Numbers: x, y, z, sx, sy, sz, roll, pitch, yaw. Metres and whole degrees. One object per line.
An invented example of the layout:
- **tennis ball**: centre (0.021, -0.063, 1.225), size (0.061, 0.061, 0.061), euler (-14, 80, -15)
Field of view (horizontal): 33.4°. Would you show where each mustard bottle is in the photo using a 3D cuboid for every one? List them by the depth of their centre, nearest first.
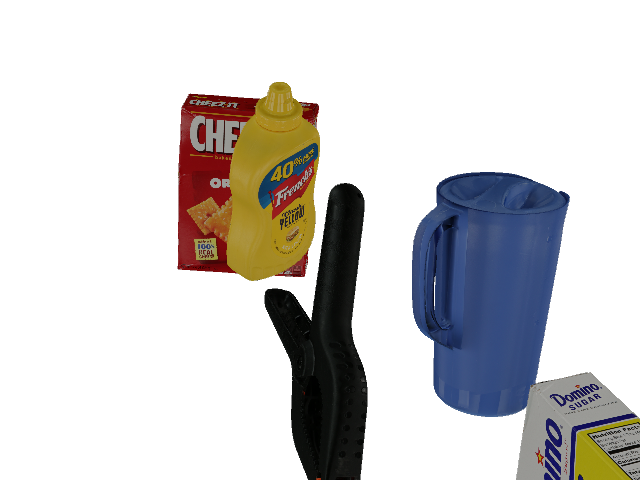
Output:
- **mustard bottle**: centre (-0.041, -0.059, 0.970), size (0.058, 0.192, 0.096), euler (34, 48, 29)

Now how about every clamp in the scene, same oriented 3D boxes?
- **clamp**: centre (0.004, 0.076, 0.737), size (0.036, 0.210, 0.165), euler (6, -40, -19)

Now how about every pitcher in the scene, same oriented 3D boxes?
- **pitcher**: centre (0.171, 0.059, 1.112), size (0.149, 0.243, 0.145), euler (5, 21, 8)

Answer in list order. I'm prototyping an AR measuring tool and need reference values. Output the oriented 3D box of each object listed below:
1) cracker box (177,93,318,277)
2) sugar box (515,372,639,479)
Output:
- **cracker box**: centre (-0.091, -0.065, 1.323), size (0.164, 0.214, 0.072), euler (5, 22, 1)
- **sugar box**: centre (0.156, 0.149, 0.510), size (0.048, 0.093, 0.176), euler (-9, 28, -22)
